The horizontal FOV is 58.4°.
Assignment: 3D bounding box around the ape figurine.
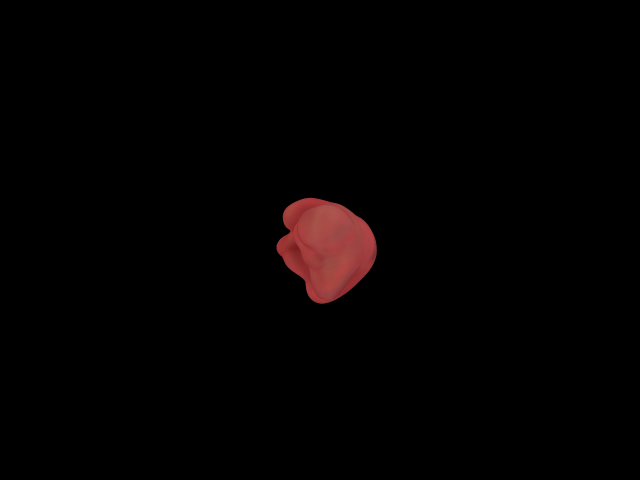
[{"bbox_3d":[0.004,0.001,0.400,0.076,0.092,0.078,0,69,0],"label":"ape figurine"}]
